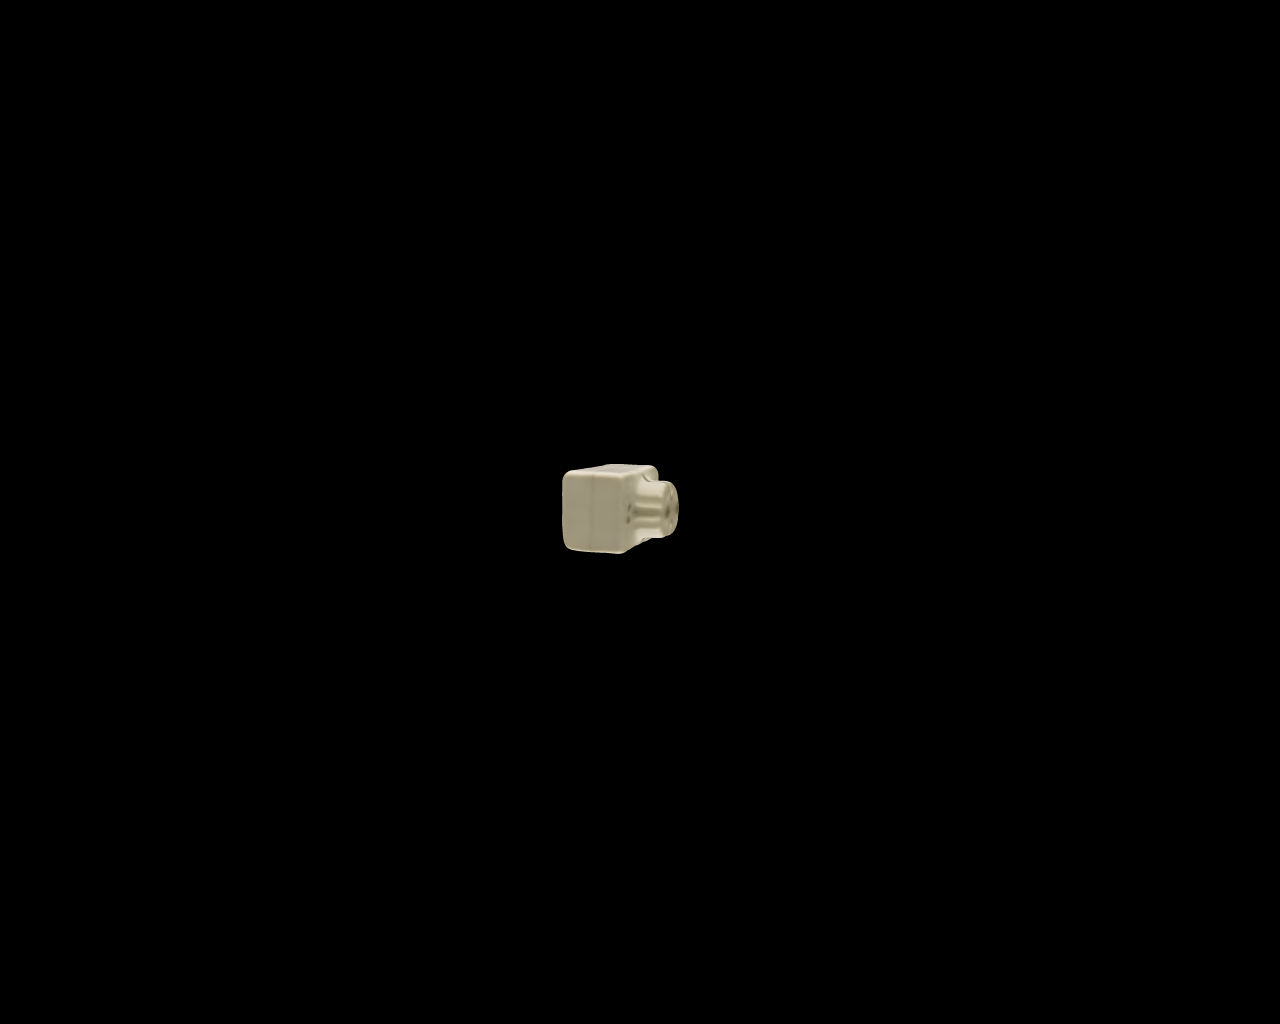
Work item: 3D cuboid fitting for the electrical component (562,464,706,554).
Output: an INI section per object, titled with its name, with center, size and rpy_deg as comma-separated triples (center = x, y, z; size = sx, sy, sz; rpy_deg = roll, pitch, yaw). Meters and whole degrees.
[electrical component]
center = 0.001, -0.003, 0.650
size = 0.077, 0.047, 0.066
rpy_deg = 3, 8, 19
